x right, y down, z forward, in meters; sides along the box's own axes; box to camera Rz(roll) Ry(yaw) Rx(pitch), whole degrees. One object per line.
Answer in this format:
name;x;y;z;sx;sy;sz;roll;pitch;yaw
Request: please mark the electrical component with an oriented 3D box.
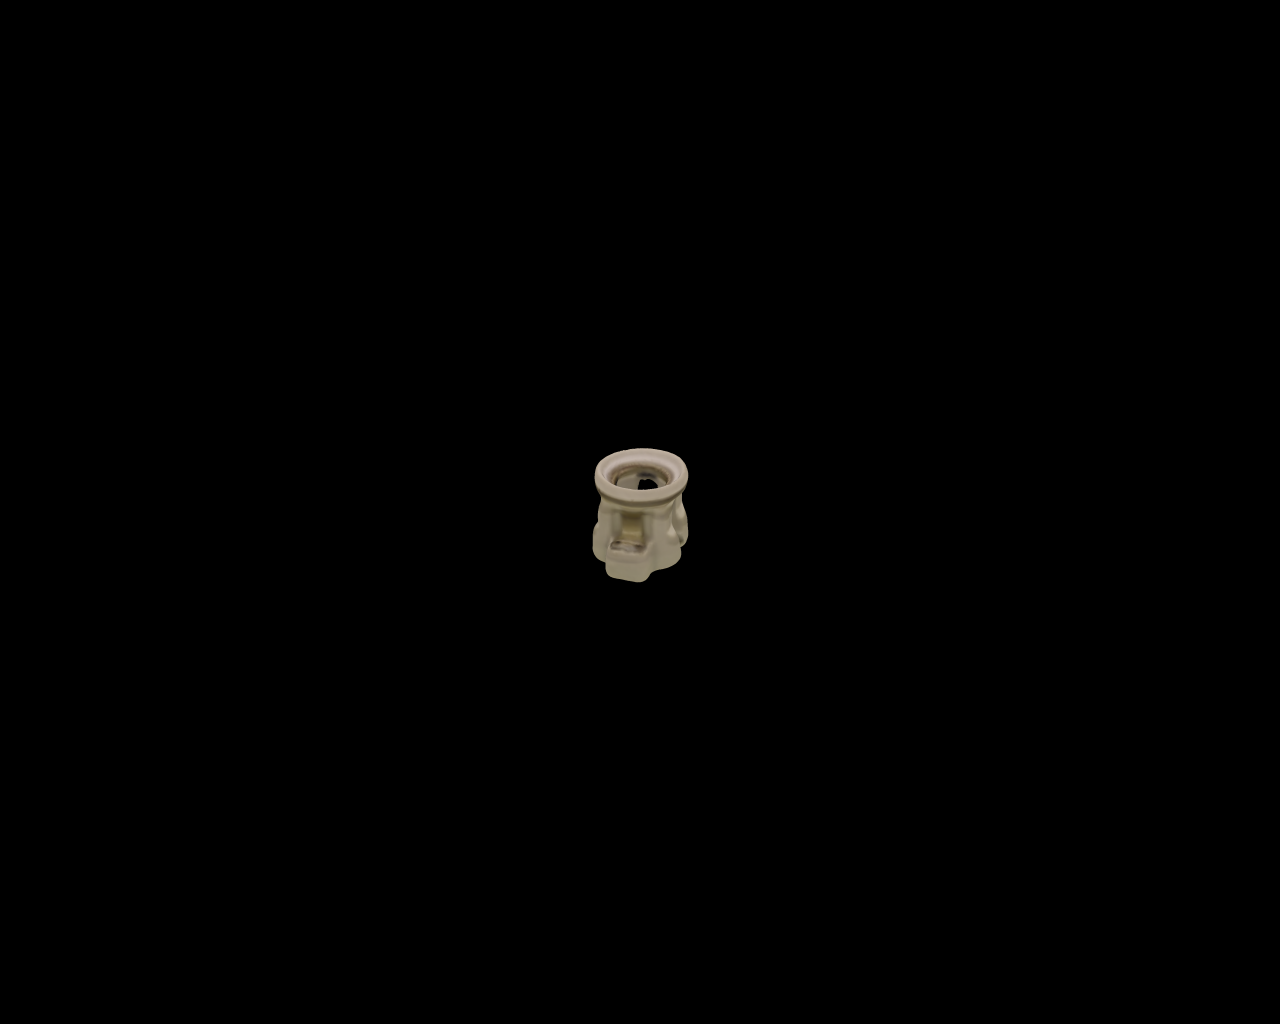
electrical component;0.001;-0.003;0.650;0.058;0.056;0.078;8;31;13
